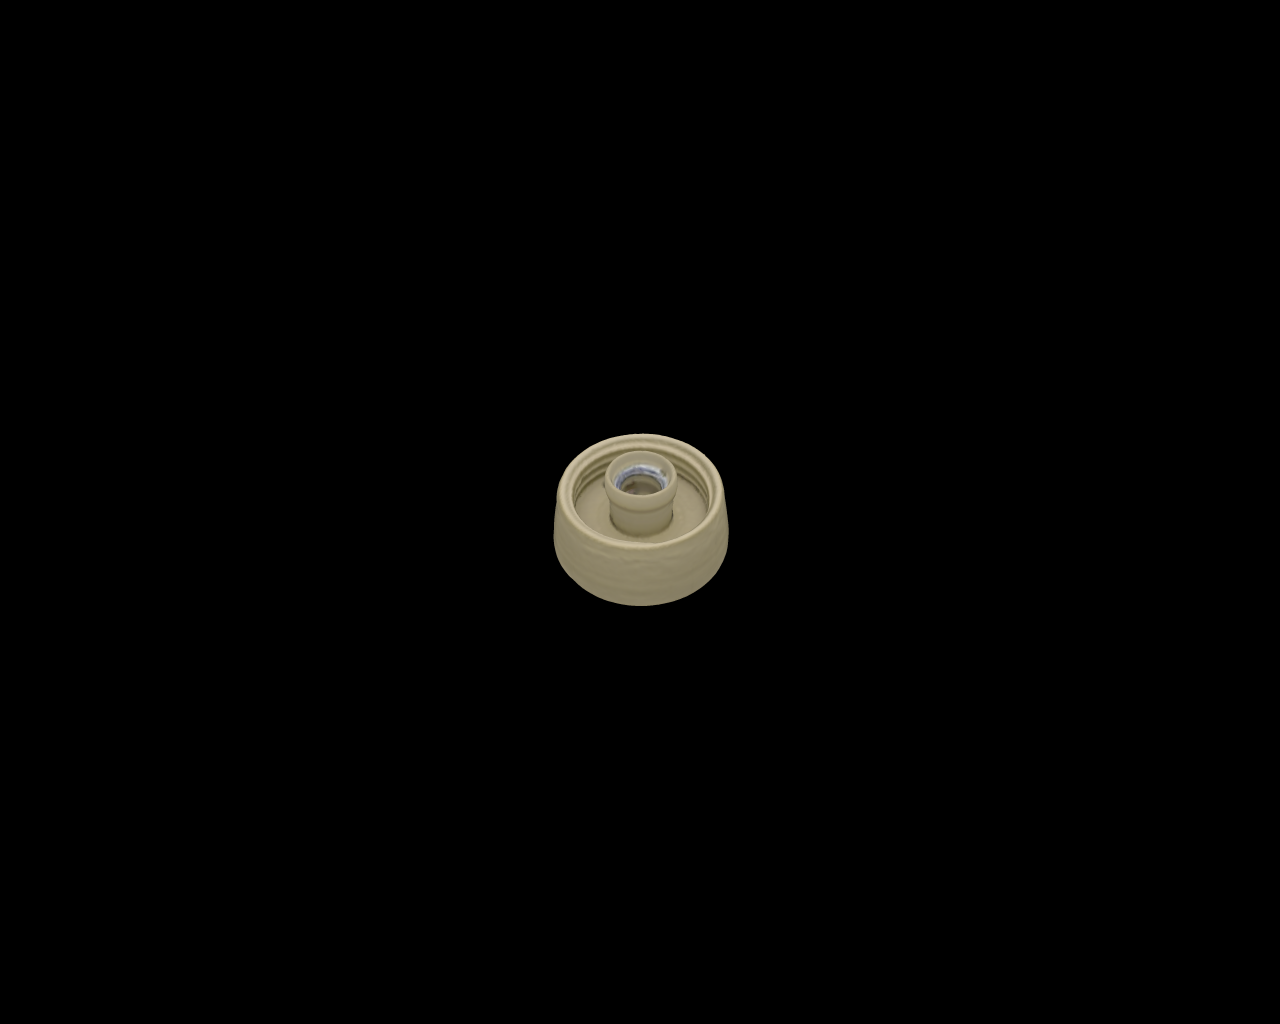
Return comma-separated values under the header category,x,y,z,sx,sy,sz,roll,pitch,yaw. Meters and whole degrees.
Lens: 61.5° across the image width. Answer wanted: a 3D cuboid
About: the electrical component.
category,x,y,z,sx,sy,sz,roll,pitch,yaw
electrical component,0.001,-0.003,0.650,0.108,0.108,0.060,0,-44,0
